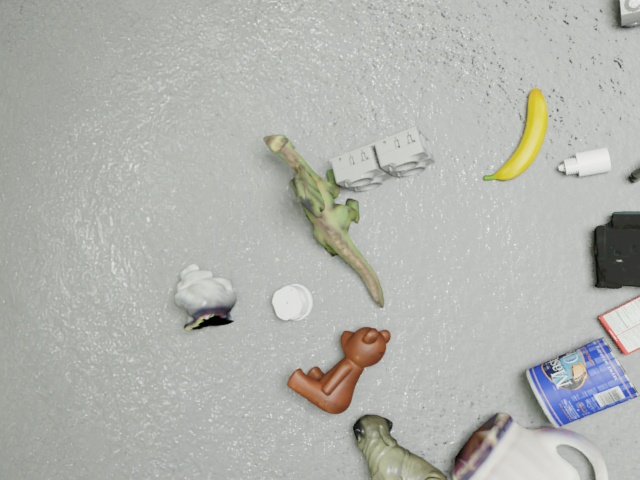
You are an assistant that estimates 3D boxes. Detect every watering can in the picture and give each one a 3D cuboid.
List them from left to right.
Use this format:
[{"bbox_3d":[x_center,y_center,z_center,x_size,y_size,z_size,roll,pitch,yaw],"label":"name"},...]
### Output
[{"bbox_3d":[0.322,0.453,0.878,0.227,0.103,0.347,39,91,23],"label":"watering can"}]

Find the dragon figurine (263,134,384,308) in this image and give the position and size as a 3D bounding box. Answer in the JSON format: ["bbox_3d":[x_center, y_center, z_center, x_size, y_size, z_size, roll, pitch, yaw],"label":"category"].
[{"bbox_3d":[0.003,-0.052,1.027,0.121,0.241,0.416,-36,69,13],"label":"dragon figurine"}]

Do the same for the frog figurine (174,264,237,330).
[{"bbox_3d":[-0.270,0.118,1.198,0.138,0.120,0.162,-15,66,-11],"label":"frog figurine"}]
